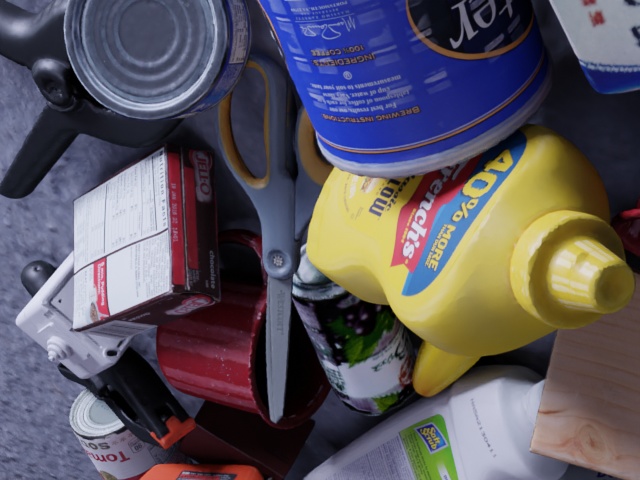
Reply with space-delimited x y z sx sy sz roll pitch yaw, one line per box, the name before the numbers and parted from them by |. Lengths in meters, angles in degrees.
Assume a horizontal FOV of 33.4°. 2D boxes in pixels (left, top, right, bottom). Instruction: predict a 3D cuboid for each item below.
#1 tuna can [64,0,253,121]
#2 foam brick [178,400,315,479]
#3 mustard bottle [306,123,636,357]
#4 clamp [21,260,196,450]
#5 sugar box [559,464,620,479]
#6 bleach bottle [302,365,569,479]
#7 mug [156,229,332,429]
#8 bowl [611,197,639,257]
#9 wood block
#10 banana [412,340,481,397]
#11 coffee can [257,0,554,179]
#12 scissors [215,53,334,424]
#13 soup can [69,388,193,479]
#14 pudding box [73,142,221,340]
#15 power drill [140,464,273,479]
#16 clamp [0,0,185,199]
tuna can | -0.078 -0.100 0.510 0.086 0.033 0.086 3 101 15
foam brick | -0.054 0.141 0.767 0.078 0.053 0.051 32 141 1
mustard bottle | 0.062 -0.004 0.434 0.058 0.096 0.192 38 177 -24
clamp | -0.152 0.098 0.771 0.172 0.039 0.120 42 157 28
sugar box | 0.193 0.198 0.665 0.093 0.048 0.176 8 136 28
bleach bottle | 0.078 0.149 0.659 0.251 0.067 0.102 -44 66 49
mug | -0.046 0.050 0.645 0.082 0.093 0.117 7 114 35
bowl | 0.195 -0.012 0.401 0.162 0.055 0.162 15 174 1
wood block | 0.209 0.076 0.465 0.206 0.091 0.090 12 178 24
banana | 0.084 0.030 0.541 0.037 0.069 0.198 41 161 9
coffee can | 0.023 -0.109 0.411 0.103 0.102 0.140 0 131 34
scissors | -0.004 0.001 0.554 0.096 0.016 0.202 -7 103 23
soup can | -0.146 0.162 0.841 0.069 0.068 0.102 5 133 30
pudding box | -0.104 0.004 0.627 0.039 0.090 0.114 12 157 -41
power drill | -0.069 0.249 0.778 0.185 0.057 0.187 -8 120 32
clamp | -0.146 -0.099 0.588 0.210 0.036 0.164 -5 127 35
